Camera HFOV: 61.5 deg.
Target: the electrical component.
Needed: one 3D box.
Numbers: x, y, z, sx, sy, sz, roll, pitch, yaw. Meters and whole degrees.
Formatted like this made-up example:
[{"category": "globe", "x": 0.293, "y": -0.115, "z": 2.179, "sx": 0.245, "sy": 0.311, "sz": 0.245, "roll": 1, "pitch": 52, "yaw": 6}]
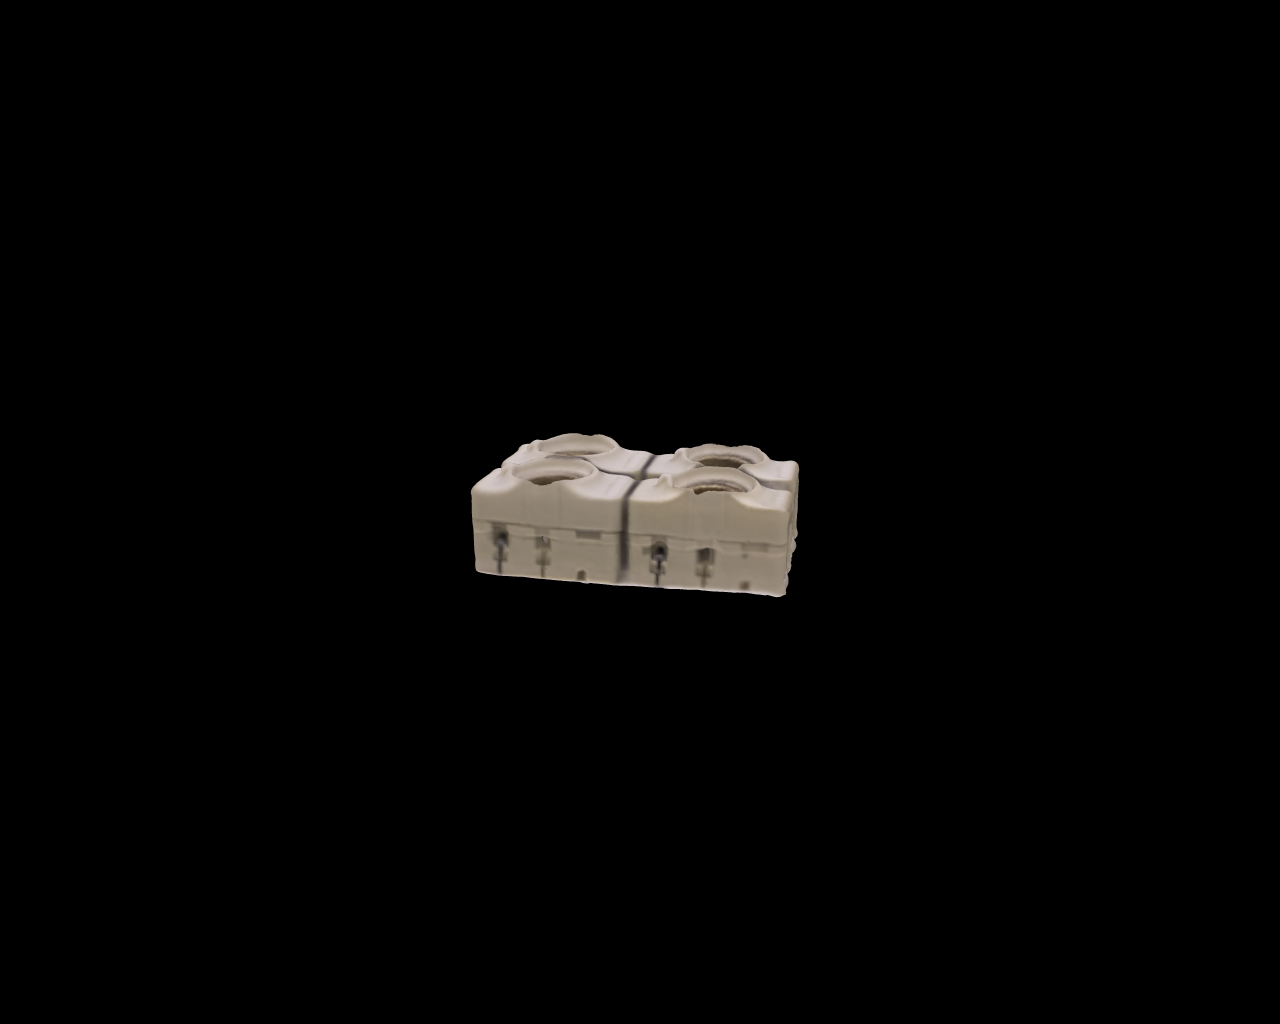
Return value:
[{"category": "electrical component", "x": 0.001, "y": -0.003, "z": 0.650, "sx": 0.186, "sy": 0.060, "sz": 0.105, "roll": 4, "pitch": 20, "yaw": 12}]
